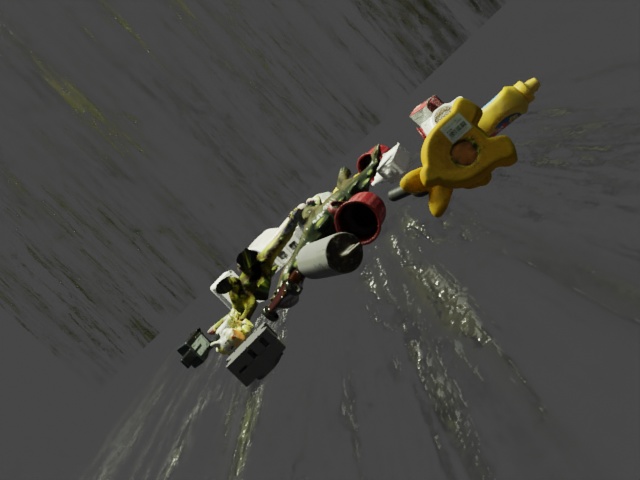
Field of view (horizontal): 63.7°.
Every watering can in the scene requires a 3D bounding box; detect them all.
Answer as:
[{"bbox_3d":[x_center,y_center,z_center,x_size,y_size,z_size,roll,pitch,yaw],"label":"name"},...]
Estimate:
[{"bbox_3d":[-0.170,0.014,1.778,0.104,0.341,0.229,40,-132,-1],"label":"watering can"}]

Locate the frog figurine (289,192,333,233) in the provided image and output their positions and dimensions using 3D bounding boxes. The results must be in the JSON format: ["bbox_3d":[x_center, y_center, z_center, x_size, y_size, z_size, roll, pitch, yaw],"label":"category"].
[{"bbox_3d":[0.005,-0.076,1.516,0.124,0.135,0.160,42,-157,17],"label":"frog figurine"}]

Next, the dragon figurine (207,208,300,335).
[{"bbox_3d":[-0.162,0.095,1.358,0.122,0.411,0.242,38,178,2],"label":"dragon figurine"}]
